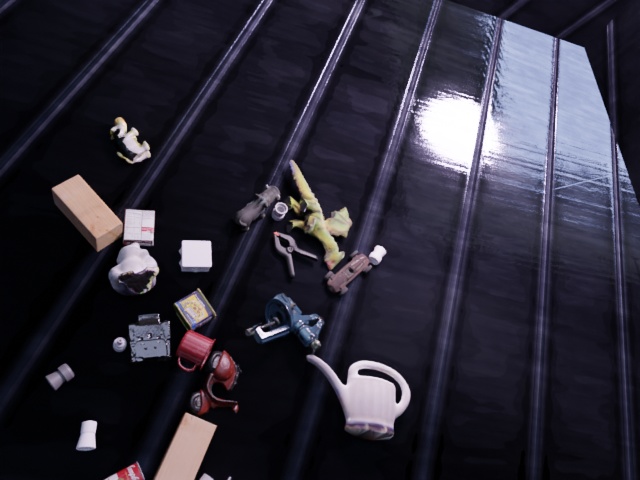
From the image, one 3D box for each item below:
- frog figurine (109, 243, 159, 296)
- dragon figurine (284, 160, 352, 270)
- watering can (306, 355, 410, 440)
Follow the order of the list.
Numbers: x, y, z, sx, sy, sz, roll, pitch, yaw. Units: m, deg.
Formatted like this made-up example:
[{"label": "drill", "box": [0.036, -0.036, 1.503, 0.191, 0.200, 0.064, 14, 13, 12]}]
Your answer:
[{"label": "frog figurine", "box": [-0.551, 0.085, 1.509, 0.138, 0.120, 0.162, -27, 39, -23]}, {"label": "dragon figurine", "box": [0.006, -0.092, 1.836, 0.242, 0.120, 0.418, 14, 58, -34]}, {"label": "watering can", "box": [0.112, 0.468, 1.533, 0.347, 0.102, 0.229, 15, 58, -14]}]
